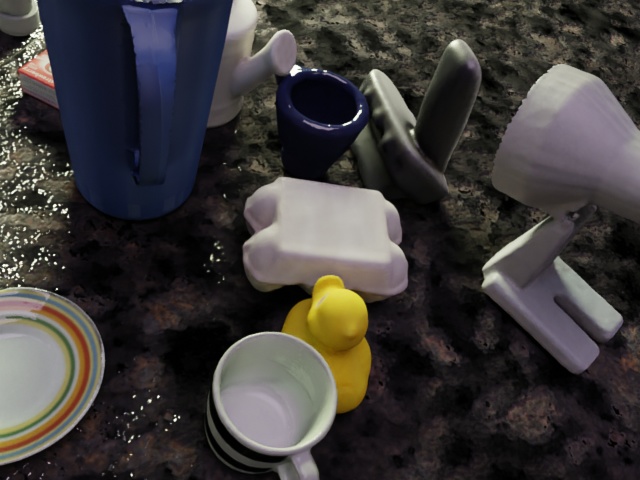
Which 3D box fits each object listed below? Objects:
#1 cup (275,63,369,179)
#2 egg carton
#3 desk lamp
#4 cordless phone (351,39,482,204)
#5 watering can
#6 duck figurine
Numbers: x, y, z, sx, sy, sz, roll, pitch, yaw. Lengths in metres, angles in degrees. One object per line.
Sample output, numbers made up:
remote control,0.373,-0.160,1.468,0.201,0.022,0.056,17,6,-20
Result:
cup,-0.015,-0.117,0.580,0.092,0.095,0.117,-28,68,-32
egg carton,0.005,0.002,0.516,0.150,0.069,0.107,6,53,-14
desk lamp,0.235,-0.020,0.516,0.118,0.213,0.203,-33,70,-34
cordless phone,0.101,-0.138,0.576,0.094,0.185,0.147,-8,58,-23
watering can,-0.104,-0.210,0.555,0.173,0.194,0.101,15,52,-7
duck figurine,0.011,0.078,0.452,0.078,0.086,0.104,-1,56,-19
